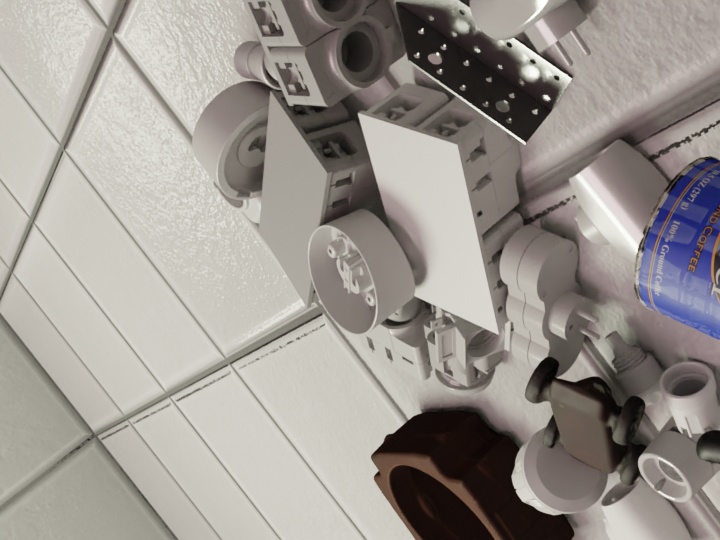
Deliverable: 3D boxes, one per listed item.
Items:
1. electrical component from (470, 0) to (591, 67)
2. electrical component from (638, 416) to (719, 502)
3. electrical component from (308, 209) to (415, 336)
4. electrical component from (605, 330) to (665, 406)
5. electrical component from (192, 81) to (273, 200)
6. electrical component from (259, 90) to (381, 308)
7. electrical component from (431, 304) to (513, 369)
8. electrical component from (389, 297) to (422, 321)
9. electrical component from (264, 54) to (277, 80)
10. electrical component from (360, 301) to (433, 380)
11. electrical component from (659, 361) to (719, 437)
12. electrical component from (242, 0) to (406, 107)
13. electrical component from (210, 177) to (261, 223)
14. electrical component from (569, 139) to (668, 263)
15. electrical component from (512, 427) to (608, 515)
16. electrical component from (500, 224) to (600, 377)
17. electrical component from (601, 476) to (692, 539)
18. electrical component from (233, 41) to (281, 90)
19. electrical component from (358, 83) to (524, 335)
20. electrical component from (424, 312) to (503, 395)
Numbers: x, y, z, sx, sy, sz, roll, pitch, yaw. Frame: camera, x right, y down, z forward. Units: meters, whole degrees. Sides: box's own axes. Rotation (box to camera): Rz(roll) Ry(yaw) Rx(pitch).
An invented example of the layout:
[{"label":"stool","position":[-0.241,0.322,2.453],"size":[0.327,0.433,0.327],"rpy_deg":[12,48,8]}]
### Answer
[{"label":"electrical component","position":[0.118,-0.165,0.681],"size":[0.079,0.043,0.077],"rpy_deg":[54,154,-6]},{"label":"electrical component","position":[0.257,0.152,0.860],"size":[0.055,0.047,0.055],"rpy_deg":[37,151,26]},{"label":"electrical component","position":[0.000,0.000,0.917],"size":[0.099,0.064,0.099],"rpy_deg":[51,161,26]},{"label":"electrical component","position":[0.215,0.075,0.844],"size":[0.061,0.035,0.035],"rpy_deg":[54,154,0]},{"label":"electrical component","position":[-0.108,-0.127,1.018],"size":[0.060,0.108,0.108],"rpy_deg":[42,153,30]},{"label":"electrical component","position":[-0.038,-0.068,0.986],"size":[0.105,0.060,0.186],"rpy_deg":[56,153,30]},{"label":"electrical component","position":[0.098,0.045,0.951],"size":[0.042,0.081,0.063],"rpy_deg":[85,161,-48]},{"label":"electrical component","position":[0.029,-0.002,1.029],"size":[0.079,0.043,0.077],"rpy_deg":[45,154,27]},{"label":"electrical component","position":[-0.036,-0.181,0.904],"size":[0.079,0.043,0.077],"rpy_deg":[43,150,-1]},{"label":"electrical component","position":[0.043,0.060,1.075],"size":[0.089,0.050,0.055],"rpy_deg":[27,145,39]},{"label":"electrical component","position":[0.251,0.098,0.812],"size":[0.040,0.040,0.046],"rpy_deg":[17,143,48]},{"label":"electrical component","position":[-0.034,-0.209,0.811],"size":[0.062,0.089,0.150],"rpy_deg":[14,136,50]},{"label":"electrical component","position":[-0.115,-0.100,1.112],"size":[0.095,0.059,0.053],"rpy_deg":[50,154,3]},{"label":"electrical component","position":[0.177,-0.041,0.746],"size":[0.077,0.043,0.079],"rpy_deg":[51,154,0]},{"label":"electrical component","position":[0.182,0.184,0.985],"size":[0.080,0.080,0.051],"rpy_deg":[47,159,8]},{"label":"electrical component","position":[0.160,0.033,0.855],"size":[0.074,0.052,0.138],"rpy_deg":[28,146,38]},{"label":"electrical component","position":[0.250,0.231,0.976],"size":[0.077,0.043,0.079],"rpy_deg":[51,154,0]},{"label":"electrical component","position":[-0.086,-0.189,0.976],"size":[0.065,0.044,0.044],"rpy_deg":[22,142,52]},{"label":"electrical component","position":[0.077,-0.051,0.871],"size":[0.105,0.060,0.186],"rpy_deg":[25,143,42]},{"label":"electrical component","position":[0.097,0.080,1.009],"size":[0.078,0.058,0.057],"rpy_deg":[29,143,38]}]
